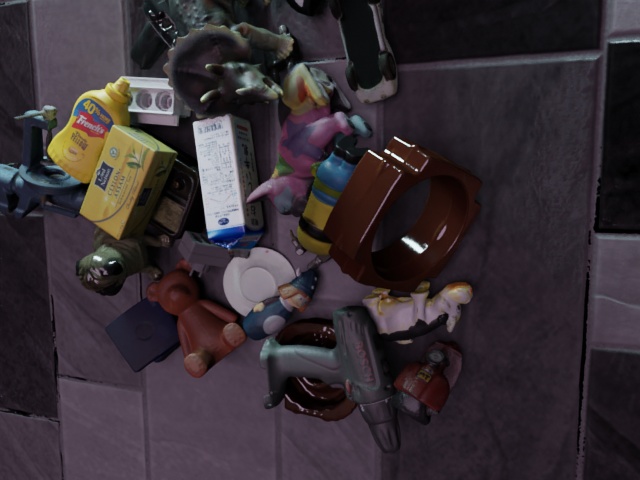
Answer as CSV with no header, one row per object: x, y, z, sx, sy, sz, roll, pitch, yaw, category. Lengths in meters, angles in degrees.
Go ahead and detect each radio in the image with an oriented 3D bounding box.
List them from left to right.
-0.302,-0.111,0.974,0.230,0.073,0.131,31,106,14,radio

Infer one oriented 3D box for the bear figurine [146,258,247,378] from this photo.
-0.225,0.129,0.955,0.120,0.132,0.196,-35,88,-8,bear figurine

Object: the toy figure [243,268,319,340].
-0.061,0.110,0.908,0.154,0.064,0.058,-39,68,11,toy figure

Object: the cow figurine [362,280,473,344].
0.159,0.116,0.841,0.167,0.068,0.098,-9,100,24,cow figurine

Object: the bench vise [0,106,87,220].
-0.538,-0.147,1.021,0.224,0.129,0.240,23,122,8,bench vise

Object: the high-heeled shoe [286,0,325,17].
0.024,-0.461,0.800,0.249,0.086,0.145,-37,72,33,high-heeled shoe

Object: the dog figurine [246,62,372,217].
-0.041,-0.146,0.861,0.219,0.108,0.191,-40,84,22,dog figurine

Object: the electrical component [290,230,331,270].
0.000,-0.003,0.895,0.102,0.045,0.078,-34,84,21,electrical component

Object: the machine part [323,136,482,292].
0.118,-0.032,0.764,0.087,0.201,0.201,43,111,43,machine part

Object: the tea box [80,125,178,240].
-0.325,-0.096,0.911,0.098,0.068,0.169,30,106,14,tea box

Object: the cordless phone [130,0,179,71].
-0.260,-0.347,0.938,0.146,0.089,0.184,50,121,5,cordless phone

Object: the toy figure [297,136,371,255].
0.018,-0.060,0.793,0.082,0.089,0.180,58,143,43,toy figure

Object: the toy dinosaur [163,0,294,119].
-0.157,-0.334,0.803,0.131,0.192,0.405,-39,65,43,toy dinosaur

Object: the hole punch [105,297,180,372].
-0.323,0.173,1.014,0.116,0.092,0.142,-41,79,16,hole punch

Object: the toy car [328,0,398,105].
0.067,-0.311,0.826,0.074,0.056,0.201,-13,91,27,toy car

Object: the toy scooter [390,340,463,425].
0.168,0.206,0.808,0.075,0.183,0.135,28,81,24,toy scooter

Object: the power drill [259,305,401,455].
0.013,0.223,0.842,0.207,0.086,0.232,-8,90,24,power drill

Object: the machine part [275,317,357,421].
-0.001,0.217,0.918,0.180,0.056,0.179,2,96,20,machine part

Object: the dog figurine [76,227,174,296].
-0.383,0.019,0.959,0.173,0.190,0.121,16,102,19,dog figurine

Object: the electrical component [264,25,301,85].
-0.065,-0.303,0.883,0.063,0.021,0.094,-21,71,30,electrical component
